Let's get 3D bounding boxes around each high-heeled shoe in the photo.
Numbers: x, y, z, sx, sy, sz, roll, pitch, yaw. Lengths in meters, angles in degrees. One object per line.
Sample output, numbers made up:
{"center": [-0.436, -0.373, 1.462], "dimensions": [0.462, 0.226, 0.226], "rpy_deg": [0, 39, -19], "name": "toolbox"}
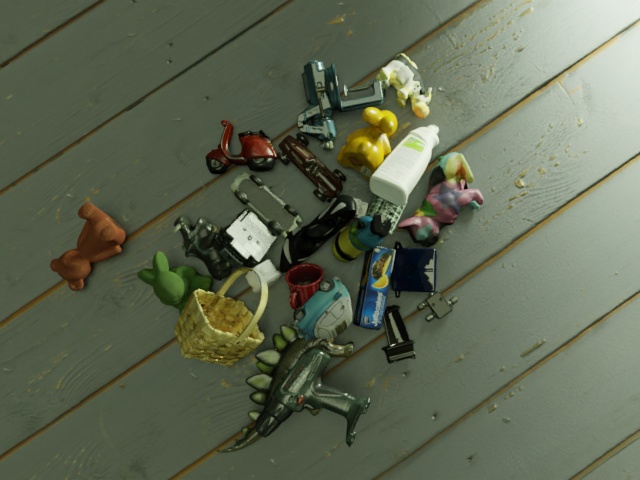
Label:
{"center": [-0.003, -0.004, 1.279], "dimensions": [0.086, 0.145, 0.248], "rpy_deg": [30, 95, -28], "name": "high-heeled shoe"}

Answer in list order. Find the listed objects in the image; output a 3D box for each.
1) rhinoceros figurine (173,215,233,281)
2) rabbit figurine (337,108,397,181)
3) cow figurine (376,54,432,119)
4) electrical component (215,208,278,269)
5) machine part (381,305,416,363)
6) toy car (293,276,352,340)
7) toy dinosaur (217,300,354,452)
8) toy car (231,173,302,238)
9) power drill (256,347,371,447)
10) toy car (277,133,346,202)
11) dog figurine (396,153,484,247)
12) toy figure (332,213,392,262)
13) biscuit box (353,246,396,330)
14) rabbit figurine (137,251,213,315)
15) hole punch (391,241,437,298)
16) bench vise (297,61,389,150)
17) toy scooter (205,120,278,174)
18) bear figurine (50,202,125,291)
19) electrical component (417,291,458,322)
{"center": [-0.284, 0.012, 1.338], "dimensions": [0.112, 0.073, 0.190], "rpy_deg": [-40, 88, 9], "name": "rhinoceros figurine"}
{"center": [0.130, -0.258, 1.323], "dimensions": [0.122, 0.162, 0.173], "rpy_deg": [31, 69, 15], "name": "rabbit figurine"}
{"center": [0.231, -0.388, 1.362], "dimensions": [0.098, 0.068, 0.167], "rpy_deg": [-43, 87, -9], "name": "cow figurine"}
{"center": [-0.182, 0.004, 1.298], "dimensions": [0.115, 0.058, 0.134], "rpy_deg": [45, 46, -9], "name": "electrical component"}
{"center": [0.186, 0.231, 1.325], "dimensions": [0.084, 0.039, 0.138], "rpy_deg": [-12, 87, 5], "name": "machine part"}
{"center": [0.019, 0.170, 1.235], "dimensions": [0.103, 0.109, 0.161], "rpy_deg": [32, 64, 32], "name": "toy car"}
{"center": [-0.066, 0.329, 1.292], "dimensions": [0.199, 0.105, 0.471], "rpy_deg": [29, 77, 11], "name": "toy dinosaur"}
{"center": [-0.135, -0.088, 1.348], "dimensions": [0.202, 0.056, 0.073], "rpy_deg": [41, 81, 2], "name": "toy car"}
{"center": [-0.006, 0.371, 1.187], "dimensions": [0.207, 0.086, 0.232], "rpy_deg": [24, 77, 21], "name": "power drill"}
{"center": [-0.024, -0.186, 1.352], "dimensions": [0.089, 0.053, 0.202], "rpy_deg": [-44, 84, 0], "name": "toy car"}
{"center": [0.277, -0.092, 1.317], "dimensions": [0.219, 0.108, 0.191], "rpy_deg": [-24, 86, 1], "name": "dog figurine"}
{"center": [0.092, -0.005, 1.279], "dimensions": [0.082, 0.180, 0.089], "rpy_deg": [49, 58, -9], "name": "toy figure"}
{"center": [0.132, 0.116, 1.316], "dimensions": [0.059, 0.063, 0.202], "rpy_deg": [11, 86, -12], "name": "biscuit box"}
{"center": [-0.346, 0.099, 1.277], "dimensions": [0.159, 0.170, 0.121], "rpy_deg": [42, 87, 3], "name": "rabbit figurine"}
{"center": [0.231, 0.074, 1.313], "dimensions": [0.116, 0.092, 0.142], "rpy_deg": [1, 89, 5], "name": "hole punch"}
{"center": [0.056, -0.342, 1.336], "dimensions": [0.241, 0.129, 0.223], "rpy_deg": [-10, 88, 4], "name": "bench vise"}
{"center": [-0.199, -0.238, 1.353], "dimensions": [0.184, 0.075, 0.135], "rpy_deg": [-2, 84, 5], "name": "toy scooter"}
{"center": [-0.579, 0.022, 1.312], "dimensions": [0.196, 0.132, 0.120], "rpy_deg": [-43, 79, -8], "name": "bear figurine"}
{"center": [0.293, 0.159, 1.336], "dimensions": [0.094, 0.021, 0.063], "rpy_deg": [-34, 85, -1], "name": "electrical component"}
